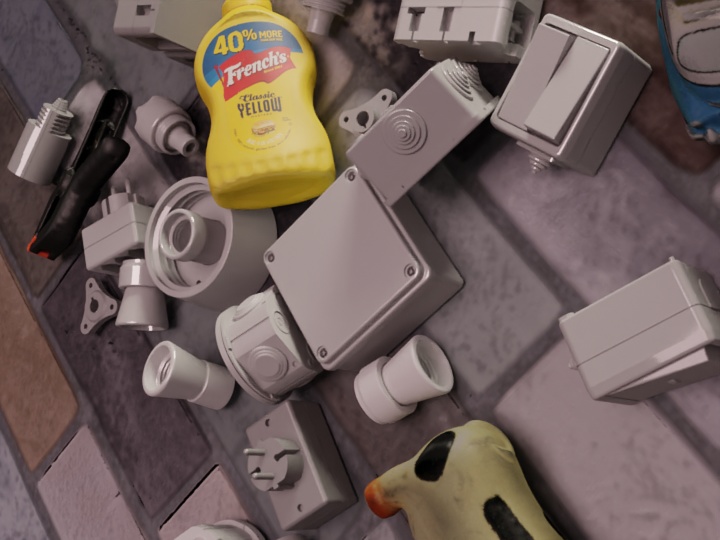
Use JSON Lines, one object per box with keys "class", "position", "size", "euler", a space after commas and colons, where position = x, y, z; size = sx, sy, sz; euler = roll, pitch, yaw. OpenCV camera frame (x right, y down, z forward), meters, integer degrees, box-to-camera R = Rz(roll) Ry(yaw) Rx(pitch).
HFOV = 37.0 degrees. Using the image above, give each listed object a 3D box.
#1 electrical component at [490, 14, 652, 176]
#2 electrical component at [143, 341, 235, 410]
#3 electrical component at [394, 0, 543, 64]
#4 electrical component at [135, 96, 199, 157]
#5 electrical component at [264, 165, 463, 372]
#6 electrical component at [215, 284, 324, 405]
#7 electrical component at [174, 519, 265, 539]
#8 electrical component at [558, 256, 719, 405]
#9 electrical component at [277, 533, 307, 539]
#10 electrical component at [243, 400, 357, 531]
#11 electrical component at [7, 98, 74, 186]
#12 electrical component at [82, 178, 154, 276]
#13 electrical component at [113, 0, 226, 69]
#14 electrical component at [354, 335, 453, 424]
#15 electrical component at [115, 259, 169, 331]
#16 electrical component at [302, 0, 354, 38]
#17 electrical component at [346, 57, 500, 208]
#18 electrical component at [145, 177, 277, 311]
{"class": "electrical component", "position": [0.131, -0.107, 0.693], "size": [0.062, 0.061, 0.096], "euler": [34, 102, 36]}
{"class": "electrical component", "position": [-0.132, 0.086, 0.847], "size": [0.044, 0.065, 0.044], "euler": [-29, 50, 40]}
{"class": "electrical component", "position": [0.077, -0.180, 0.754], "size": [0.089, 0.050, 0.055], "euler": [11, 88, 38]}
{"class": "electrical component", "position": [-0.162, -0.119, 0.924], "size": [0.062, 0.043, 0.043], "euler": [40, 105, 34]}
{"class": "electrical component", "position": [0.000, 0.000, 0.772], "size": [0.109, 0.056, 0.108], "euler": [-44, 59, 22]}
{"class": "electrical component", "position": [-0.064, 0.055, 0.795], "size": [0.051, 0.080, 0.080], "euler": [-33, 63, 21]}
{"class": "electrical component", "position": [-0.108, 0.230, 0.811], "size": [0.080, 0.051, 0.080], "euler": [-8, 77, 35]}
{"class": "electrical component", "position": [0.168, 0.045, 0.635], "size": [0.096, 0.062, 0.061], "euler": [-33, 63, 27]}
{"class": "electrical component", "position": [-0.045, 0.224, 0.772], "size": [0.044, 0.044, 0.065], "euler": [-43, 54, 22]}
{"class": "electrical component", "position": [-0.055, 0.140, 0.773], "size": [0.047, 0.076, 0.083], "euler": [-38, 61, 25]}
{"class": "electrical component", "position": [-0.300, -0.126, 1.028], "size": [0.043, 0.043, 0.081], "euler": [34, 101, 36]}
{"class": "electrical component", "position": [-0.204, -0.042, 0.938], "size": [0.066, 0.047, 0.076], "euler": [-25, 67, 31]}
{"class": "electrical component", "position": [-0.133, -0.269, 0.893], "size": [0.060, 0.105, 0.186], "euler": [9, 87, 38]}
{"class": "electrical component", "position": [0.030, 0.076, 0.742], "size": [0.055, 0.045, 0.045], "euler": [-34, 63, 28]}
{"class": "electrical component", "position": [-0.183, 0.022, 0.911], "size": [0.045, 0.045, 0.055], "euler": [-5, 78, 36]}
{"class": "electrical component", "position": [-0.026, -0.215, 0.842], "size": [0.048, 0.048, 0.062], "euler": [23, 102, 37]}
{"class": "electrical component", "position": [0.043, -0.097, 0.732], "size": [0.048, 0.099, 0.100], "euler": [47, 113, -2]}
{"class": "electrical component", "position": [-0.127, -0.024, 0.869], "size": [0.108, 0.060, 0.108], "euler": [-8, 76, 35]}
